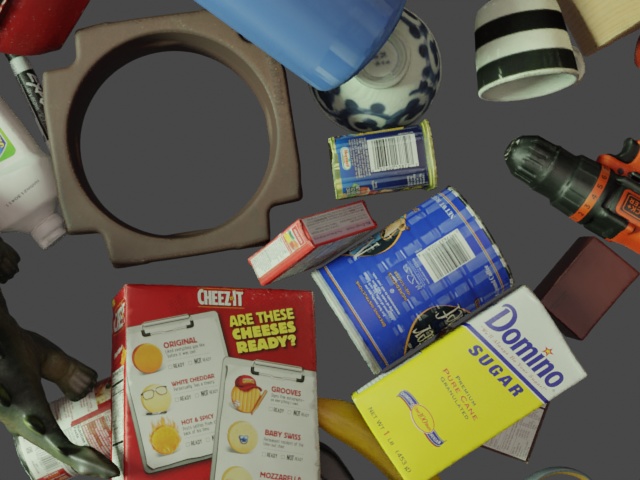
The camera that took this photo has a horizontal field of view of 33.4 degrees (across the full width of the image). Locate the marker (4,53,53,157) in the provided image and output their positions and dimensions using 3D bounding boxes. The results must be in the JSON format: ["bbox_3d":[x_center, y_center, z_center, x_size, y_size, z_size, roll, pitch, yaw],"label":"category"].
[{"bbox_3d":[-0.252,-0.130,0.939,0.020,0.020,0.121,-25,91,-1],"label":"marker"}]

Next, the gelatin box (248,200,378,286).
[{"bbox_3d":[-0.006,0.001,0.896,0.073,0.089,0.030,-36,79,41],"label":"gelatin box"}]

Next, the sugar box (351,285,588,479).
[{"bbox_3d":[0.124,0.122,0.895,0.176,0.048,0.093,-34,88,0],"label":"sugar box"}]

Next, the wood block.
[{"bbox_3d":[0.257,-0.223,0.855,0.090,0.206,0.091,-28,90,-1],"label":"wood block"}]

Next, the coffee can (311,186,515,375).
[{"bbox_3d":[0.078,0.034,0.904,0.140,0.103,0.103,-32,91,-1],"label":"coffee can"}]

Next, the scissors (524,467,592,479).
[{"bbox_3d":[0.148,0.246,0.926,0.201,0.016,0.096,-7,99,-16],"label":"scissors"}]

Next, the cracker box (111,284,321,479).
[{"bbox_3d":[-0.086,0.149,0.872,0.164,0.072,0.214,3,73,-22],"label":"cracker box"}]

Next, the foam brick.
[{"bbox_3d":[0.228,0.041,0.933,0.053,0.051,0.078,42,89,0],"label":"foam brick"}]

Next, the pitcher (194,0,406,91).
[{"bbox_3d":[-0.048,-0.234,0.810,0.242,0.145,0.149,37,128,-19],"label":"pitcher"}]

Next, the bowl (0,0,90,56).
[{"bbox_3d":[-0.215,-0.209,0.877,0.055,0.162,0.162,31,90,-17],"label":"bowl"}]

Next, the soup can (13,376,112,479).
[{"bbox_3d":[-0.202,0.164,0.917,0.102,0.068,0.068,-24,91,-1],"label":"soup can"}]

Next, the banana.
[{"bbox_3d":[0.066,0.207,0.928,0.069,0.037,0.198,-33,89,-37],"label":"banana"}]

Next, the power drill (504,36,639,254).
[{"bbox_3d":[0.270,-0.089,0.913,0.184,0.057,0.187,31,79,-3],"label":"power drill"}]

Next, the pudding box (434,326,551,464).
[{"bbox_3d":[0.143,0.135,0.939,0.113,0.039,0.090,21,90,1],"label":"pudding box"}]

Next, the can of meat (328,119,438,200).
[{"bbox_3d":[0.051,-0.065,0.905,0.084,0.102,0.057,-8,91,1],"label":"can of meat"}]

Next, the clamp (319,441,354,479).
[{"bbox_3d":[-0.053,0.217,0.932,0.210,0.036,0.164,30,81,-3],"label":"clamp"}]

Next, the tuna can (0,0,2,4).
[{"bbox_3d":[-0.292,-0.213,0.904,0.034,0.086,0.086,36,89,0],"label":"tuna can"}]

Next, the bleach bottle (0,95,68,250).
[{"bbox_3d":[-0.313,-0.091,0.917,0.102,0.068,0.251,-40,93,0],"label":"bleach bottle"}]
